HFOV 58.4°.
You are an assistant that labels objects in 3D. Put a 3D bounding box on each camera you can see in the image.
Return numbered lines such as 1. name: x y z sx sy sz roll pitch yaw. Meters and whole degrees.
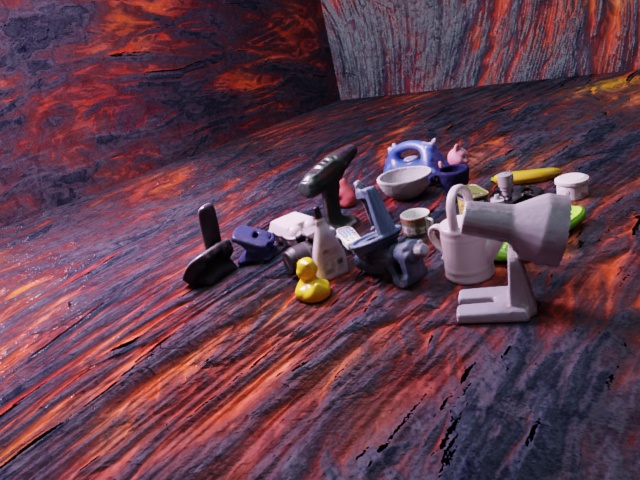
1. camera: -0.028 0.020 1.377 0.137 0.101 0.142 -23 22 -24

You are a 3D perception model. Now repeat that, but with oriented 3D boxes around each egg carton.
1. egg carton: -0.070 -0.026 1.570 0.107 0.069 0.149 -24 23 -27

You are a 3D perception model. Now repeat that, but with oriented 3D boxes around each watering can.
1. watering can: 0.296 -0.018 1.142 0.172 0.194 0.101 -5 22 21

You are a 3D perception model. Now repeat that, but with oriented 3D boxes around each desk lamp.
1. desk lamp: 0.325 0.028 0.976 0.202 0.214 0.118 -6 22 19

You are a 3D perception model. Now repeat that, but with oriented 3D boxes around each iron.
1. iron: 0.290 -0.260 1.859 0.257 0.142 0.119 8 29 45

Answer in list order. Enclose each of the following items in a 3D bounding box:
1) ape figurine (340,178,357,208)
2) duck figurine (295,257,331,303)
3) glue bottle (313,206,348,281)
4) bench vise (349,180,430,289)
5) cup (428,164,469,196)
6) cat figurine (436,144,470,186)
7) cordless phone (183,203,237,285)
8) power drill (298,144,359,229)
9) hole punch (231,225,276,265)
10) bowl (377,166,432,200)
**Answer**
1. ape figurine: 0.075 -0.148 1.768 0.078 0.092 0.076 -19 21 -15
2. duck figurine: -0.022 0.081 1.234 0.078 0.086 0.104 -19 21 -15
3. glue bottle: 0.012 0.005 1.289 0.078 0.173 0.037 -21 22 -20
4. bench vise: 0.145 -0.020 1.204 0.206 0.220 0.122 2 25 35
5. cup: 0.363 -0.153 1.599 0.118 0.095 0.091 -14 20 -3
6. cat figurine: 0.408 -0.234 1.749 0.128 0.118 0.067 -24 23 -27
7. cordless phone: -0.295 0.010 1.446 0.093 0.185 0.148 -1 24 31
8. power drill: 0.042 -0.137 1.591 0.075 0.209 0.230 7 28 43
9. hole punch: -0.174 0.005 1.522 0.101 0.091 0.108 -9 21 10
10. bowl: 0.258 -0.165 1.723 0.167 0.075 0.167 -12 20 5
